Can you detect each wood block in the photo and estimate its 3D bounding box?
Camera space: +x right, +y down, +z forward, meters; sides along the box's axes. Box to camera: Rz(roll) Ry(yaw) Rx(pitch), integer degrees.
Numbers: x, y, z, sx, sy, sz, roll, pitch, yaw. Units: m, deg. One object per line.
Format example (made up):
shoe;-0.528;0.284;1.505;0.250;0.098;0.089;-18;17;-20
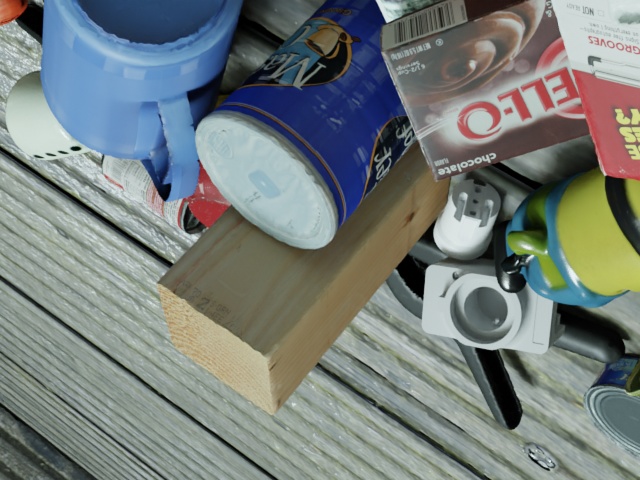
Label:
wood block;-0.004;0.001;0.715;0.090;0.205;0.091;32;153;20

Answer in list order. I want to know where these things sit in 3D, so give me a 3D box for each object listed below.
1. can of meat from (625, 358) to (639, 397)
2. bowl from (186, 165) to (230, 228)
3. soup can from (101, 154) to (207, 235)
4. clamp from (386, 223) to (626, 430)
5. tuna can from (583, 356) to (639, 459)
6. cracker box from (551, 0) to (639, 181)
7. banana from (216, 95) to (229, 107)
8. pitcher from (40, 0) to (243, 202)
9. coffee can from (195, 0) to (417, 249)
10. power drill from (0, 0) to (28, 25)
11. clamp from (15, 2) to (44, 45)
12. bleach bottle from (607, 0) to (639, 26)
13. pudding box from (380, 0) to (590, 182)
can of meat;0.258;0.095;0.673;0.084;0.057;0.102;40;154;-2
bowl;-0.053;-0.032;0.856;0.162;0.055;0.162;23;162;8
soup can;-0.140;-0.059;0.970;0.102;0.068;0.068;32;153;20
clamp;0.120;0.048;0.810;0.210;0.036;0.165;46;145;-1
tuna can;0.236;0.124;0.771;0.086;0.033;0.086;32;153;19
cracker box;0.178;-0.115;0.439;0.164;0.072;0.213;15;145;44
banana;-0.087;-0.109;0.854;0.198;0.037;0.069;17;145;41
pitcher;-0.112;-0.125;0.685;0.149;0.145;0.243;29;170;-8
coffee can;0.008;-0.079;0.650;0.103;0.140;0.103;32;153;19
power drill;-0.334;-0.251;0.938;0.184;0.057;0.188;60;155;-5
clamp;-0.211;-0.162;0.931;0.171;0.039;0.120;59;159;-8
bleach bottle;0.080;-0.195;0.347;0.103;0.067;0.251;2;110;51
pudding box;0.098;-0.089;0.562;0.114;0.039;0.090;-16;127;16
